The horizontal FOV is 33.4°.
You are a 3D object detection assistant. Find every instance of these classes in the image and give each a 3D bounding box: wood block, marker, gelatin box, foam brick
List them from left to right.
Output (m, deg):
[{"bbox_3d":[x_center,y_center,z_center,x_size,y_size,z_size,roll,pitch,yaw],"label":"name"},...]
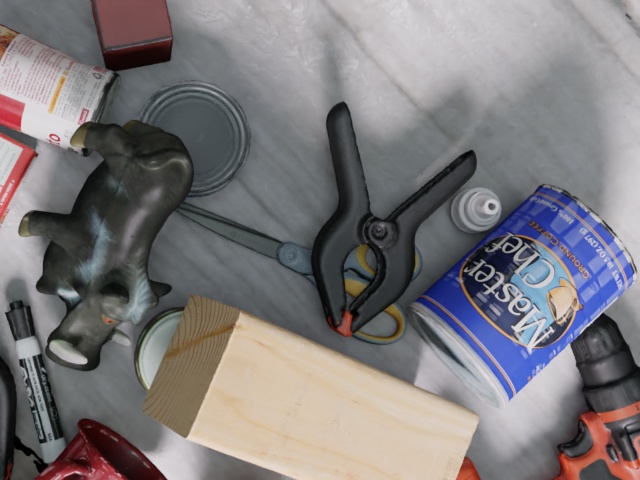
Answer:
[{"bbox_3d":[-0.263,-0.053,0.781,0.089,0.030,0.073,27,86,-6],"label":"gelatin box"},{"bbox_3d":[-0.209,0.104,0.787,0.020,0.020,0.121,-15,90,-8],"label":"marker"},{"bbox_3d":[-0.137,-0.158,0.779,0.051,0.078,0.053,-13,91,-10],"label":"foam brick"},{"bbox_3d":[-0.004,0.120,0.745,0.205,0.091,0.090,26,82,-27],"label":"wood block"}]

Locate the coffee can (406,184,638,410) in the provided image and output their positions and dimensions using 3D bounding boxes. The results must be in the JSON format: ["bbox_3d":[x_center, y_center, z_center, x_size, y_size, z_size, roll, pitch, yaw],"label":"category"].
[{"bbox_3d":[0.149,0.042,0.796,0.140,0.103,0.103,-42,93,-8],"label":"coffee can"}]

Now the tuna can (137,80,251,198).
[{"bbox_3d":[-0.096,-0.075,0.802,0.086,0.034,0.086,0,87,-8],"label":"tuna can"}]

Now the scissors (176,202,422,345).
[{"bbox_3d":[-0.005,0.001,0.821,0.201,0.016,0.096,39,82,-5],"label":"scissors"}]

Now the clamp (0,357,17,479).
[{"bbox_3d":[-0.273,0.080,0.762,0.164,0.036,0.210,-35,96,5],"label":"clamp"}]

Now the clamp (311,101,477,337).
[{"bbox_3d":[0.033,-0.016,0.798,0.120,0.039,0.171,27,83,-4],"label":"clamp"}]

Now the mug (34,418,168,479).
[{"bbox_3d":[-0.165,0.183,0.745,0.093,0.117,0.081,40,88,27],"label":"mug"}]

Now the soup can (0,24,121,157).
[{"bbox_3d":[-0.204,-0.109,0.772,0.102,0.068,0.068,22,85,-7],"label":"soup can"}]

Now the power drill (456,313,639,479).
[{"bbox_3d":[0.180,0.167,0.818,0.187,0.057,0.184,-23,88,-7],"label":"power drill"}]
